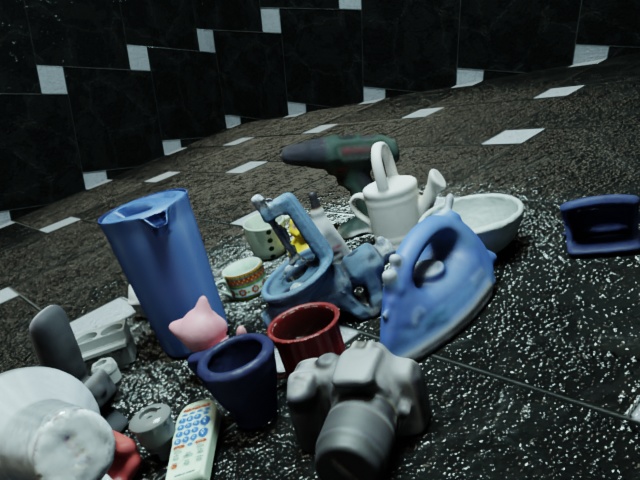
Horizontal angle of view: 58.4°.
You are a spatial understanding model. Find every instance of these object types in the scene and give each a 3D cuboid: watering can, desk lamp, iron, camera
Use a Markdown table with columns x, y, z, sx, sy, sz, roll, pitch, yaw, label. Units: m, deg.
| x | y | z | sx | sy | sz | roll | pitch | yaw | label |
| --- | --- | --- | --- | --- | --- | --- | --- | --- | --- |
| 0.136 | -0.084 | 1.028 | 0.172 | 0.194 | 0.101 | -15 | 20 | 4 | watering can |
| -0.193 | 0.211 | 0.462 | 0.202 | 0.214 | 0.118 | 4 | 28 | 44 | desk lamp |
| 0.137 | 0.046 | 0.757 | 0.118 | 0.142 | 0.259 | 1 | 26 | 39 | iron |
| 0.025 | 0.171 | 0.567 | 0.142 | 0.101 | 0.137 | -8 | 21 | 22 | camera |

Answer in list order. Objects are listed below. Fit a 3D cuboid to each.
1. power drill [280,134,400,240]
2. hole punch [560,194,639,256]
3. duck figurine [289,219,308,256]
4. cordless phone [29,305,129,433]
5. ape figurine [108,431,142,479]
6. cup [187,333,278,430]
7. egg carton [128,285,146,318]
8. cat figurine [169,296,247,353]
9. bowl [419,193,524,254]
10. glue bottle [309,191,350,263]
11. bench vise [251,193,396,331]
| x | y | z | sx | sy | sz | roll | pitch | yaw | label |
| --- | --- | --- | --- | --- | --- | --- | --- | --- | --- |
| 0.055 | -0.114 | 1.149 | 0.229 | 0.209 | 0.075 | -16 | 20 | 2 | power drill |
| 0.408 | -0.036 | 0.840 | 0.108 | 0.091 | 0.101 | -6 | 22 | 26 | hole punch |
| -0.034 | -0.011 | 1.126 | 0.077 | 0.086 | 0.104 | -18 | 20 | -5 | duck figurine |
| -0.320 | 0.183 | 0.679 | 0.094 | 0.185 | 0.147 | -11 | 20 | 14 | cordless phone |
| -0.240 | 0.233 | 0.622 | 0.078 | 0.092 | 0.076 | -21 | 20 | -14 | ape figurine |
| -0.098 | 0.171 | 0.672 | 0.117 | 0.095 | 0.092 | -6 | 22 | 27 | cup |
| -0.300 | 0.086 | 1.096 | 0.107 | 0.069 | 0.150 | -15 | 20 | 4 | egg carton |
| -0.139 | 0.134 | 0.771 | 0.127 | 0.118 | 0.067 | 1 | 26 | 39 | cat figurine |
| 0.247 | -0.012 | 0.927 | 0.167 | 0.075 | 0.167 | -14 | 20 | 6 | bowl |
| 0.008 | 0.003 | 0.924 | 0.078 | 0.173 | 0.037 | -29 | 24 | -32 | glue bottle |
| -0.005 | 0.018 | 0.825 | 0.208 | 0.220 | 0.121 | -24 | 21 | -20 | bench vise |
